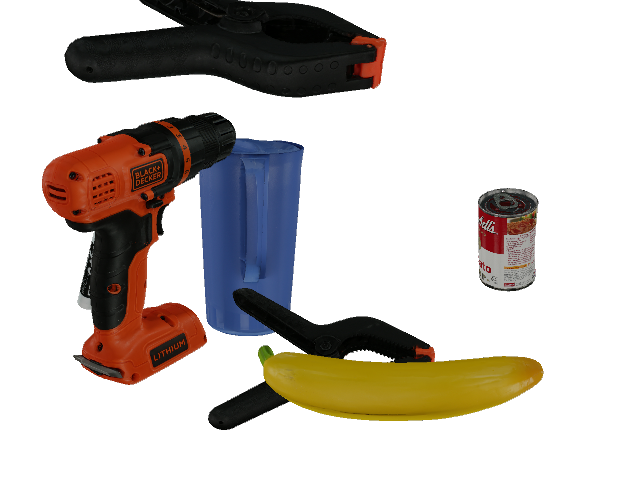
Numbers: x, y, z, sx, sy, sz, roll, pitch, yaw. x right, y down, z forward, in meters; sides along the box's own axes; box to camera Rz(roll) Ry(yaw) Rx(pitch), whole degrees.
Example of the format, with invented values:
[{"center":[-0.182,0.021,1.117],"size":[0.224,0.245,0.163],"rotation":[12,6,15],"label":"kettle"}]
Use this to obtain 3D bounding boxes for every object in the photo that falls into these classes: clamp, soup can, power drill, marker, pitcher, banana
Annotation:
[{"center":[-0.053,-0.109,0.596],"size":[0.171,0.039,0.120],"rotation":[14,45,15],"label":"clamp"},{"center":[0.218,-0.001,1.241],"size":[0.068,0.102,0.068],"rotation":[-4,29,2],"label":"soup can"},{"center":[0.000,0.118,0.997],"size":[0.210,0.164,0.036],"rotation":[6,-44,11],"label":"clamp"},{"center":[-0.129,0.002,0.821],"size":[0.057,0.188,0.184],"rotation":[14,26,34],"label":"power drill"},{"center":[-0.216,0.016,1.036],"size":[0.020,0.121,0.020],"rotation":[14,33,-10],"label":"marker"},{"center":[-0.089,-0.005,1.346],"size":[0.145,0.243,0.148],"rotation":[11,16,35],"label":"pitcher"},{"center":[0.044,0.090,0.699],"size":[0.198,0.037,0.069],"rotation":[3,32,14],"label":"banana"}]
